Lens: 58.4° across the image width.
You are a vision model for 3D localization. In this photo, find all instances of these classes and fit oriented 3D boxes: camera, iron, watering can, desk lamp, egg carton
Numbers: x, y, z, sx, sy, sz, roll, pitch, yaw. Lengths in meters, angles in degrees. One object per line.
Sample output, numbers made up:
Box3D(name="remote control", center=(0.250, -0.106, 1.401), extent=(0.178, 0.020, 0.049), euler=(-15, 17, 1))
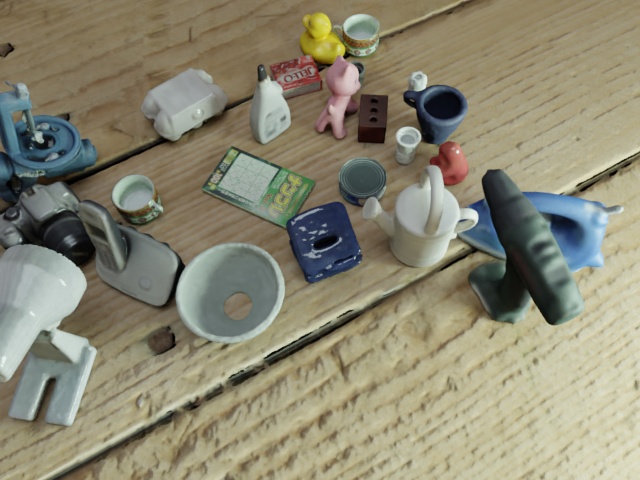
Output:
Box3D(name="camera", center=(-0.450, -0.015, 0.948), extent=(0.143, 0.101, 0.136), euler=(-39, 69, -17))
Box3D(name="iron", center=(0.339, -0.036, 0.921), extent=(0.258, 0.141, 0.119), euler=(10, 64, 6))
Box3D(name="watering can", center=(0.158, -0.038, 0.896), extent=(0.173, 0.194, 0.101), euler=(-19, 64, -8))
Box3D(name="desk lamp", center=(-0.398, 0.138, 0.806), extent=(0.118, 0.214, 0.203), euler=(5, 63, 4))
Box3D(name="egg carton", center=(-0.255, -0.257, 1.085), extent=(0.150, 0.069, 0.107), euler=(-36, 68, -16))

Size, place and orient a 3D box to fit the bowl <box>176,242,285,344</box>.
Box3D(name="bowl", center=(-0.136, 0.092, 0.902), extent=(0.167, 0.075, 0.167), euler=(0, 63, 1))

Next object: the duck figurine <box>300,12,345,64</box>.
Box3D(name="duck figurine", center=(0.004, -0.412, 1.150), extent=(0.104, 0.086, 0.078), euler=(38, 70, 19))

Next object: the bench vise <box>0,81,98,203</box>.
Box3D(name="bench vise", center=(-0.501, -0.154, 0.953), extent=(0.208, 0.220, 0.121), euler=(-40, 69, -17))

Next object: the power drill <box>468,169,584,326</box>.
Box3D(name="power drill", center=(0.288, 0.033, 0.849), extent=(0.076, 0.208, 0.229), euler=(-23, 65, -10))

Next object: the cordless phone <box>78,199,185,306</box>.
Box3D(name="cordless phone", center=(-0.294, 0.016, 0.882), extent=(0.147, 0.185, 0.094), euler=(21, 65, 11))

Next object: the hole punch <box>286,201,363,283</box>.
Box3D(name="hole punch", center=(0.009, 0.003, 0.936), extent=(0.109, 0.091, 0.101), euler=(-21, 64, -9))

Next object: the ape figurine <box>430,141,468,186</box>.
Box3D(name="ape figurine", center=(0.226, -0.140, 1.004), extent=(0.076, 0.092, 0.078), euler=(33, 68, 17))

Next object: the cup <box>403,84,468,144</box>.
Box3D(name="cup", center=(0.203, -0.224, 1.046), extent=(0.117, 0.095, 0.092), euler=(23, 66, 12))

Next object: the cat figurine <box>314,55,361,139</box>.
Box3D(name="cat figurine", center=(0.035, -0.274, 1.061), extent=(0.067, 0.118, 0.128), euler=(17, 65, 10))

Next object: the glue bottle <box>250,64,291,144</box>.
Box3D(name="glue bottle", center=(-0.094, -0.248, 1.019), extent=(0.078, 0.173, 0.037), euler=(-37, 68, -16))
